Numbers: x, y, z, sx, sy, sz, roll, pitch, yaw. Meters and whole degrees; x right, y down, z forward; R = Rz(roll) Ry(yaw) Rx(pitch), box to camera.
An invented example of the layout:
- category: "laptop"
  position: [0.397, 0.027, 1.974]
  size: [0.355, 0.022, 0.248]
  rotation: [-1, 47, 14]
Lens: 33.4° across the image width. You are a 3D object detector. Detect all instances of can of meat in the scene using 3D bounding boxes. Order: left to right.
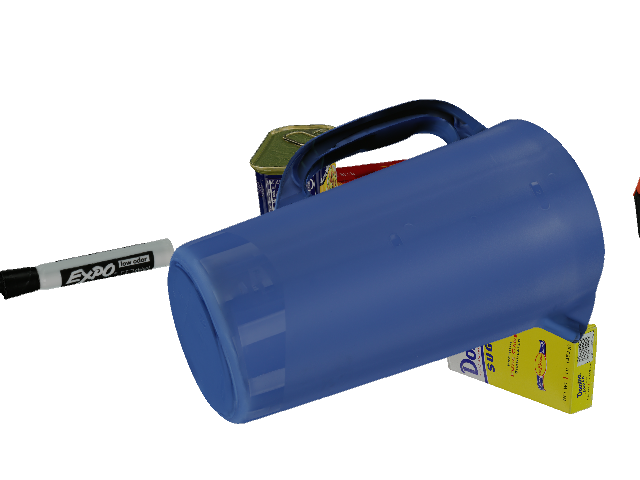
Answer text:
- category: "can of meat"
  position: [-0.017, -0.037, 0.846]
  size: [0.057, 0.084, 0.102]
  rotation: [-1, 24, 11]

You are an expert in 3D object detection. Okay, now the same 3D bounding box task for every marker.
- category: "marker"
  position: [-0.157, 0.019, 0.710]
  size: [0.120, 0.020, 0.020]
  rotation: [-12, 5, -26]

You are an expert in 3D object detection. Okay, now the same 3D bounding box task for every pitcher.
- category: "pitcher"
  position: [0.032, 0.011, 0.648]
  size: [0.242, 0.145, 0.149]
  rotation: [-18, 22, -20]

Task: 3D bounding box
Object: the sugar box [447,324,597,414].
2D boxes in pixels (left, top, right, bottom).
- category: "sugar box"
  position: [0.217, 0.119, 1.175]
  size: [0.048, 0.093, 0.177]
  rotation: [-10, 16, -42]

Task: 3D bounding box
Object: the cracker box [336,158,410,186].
- category: "cracker box"
  position: [0.014, 0.015, 1.093]
  size: [0.163, 0.072, 0.214]
  rotation: [-11, -35, -43]

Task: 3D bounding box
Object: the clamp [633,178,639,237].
- category: "clamp"
  position: [0.273, 0.011, 0.695]
  size: [0.120, 0.039, 0.171]
  rotation: [-3, 46, -22]
